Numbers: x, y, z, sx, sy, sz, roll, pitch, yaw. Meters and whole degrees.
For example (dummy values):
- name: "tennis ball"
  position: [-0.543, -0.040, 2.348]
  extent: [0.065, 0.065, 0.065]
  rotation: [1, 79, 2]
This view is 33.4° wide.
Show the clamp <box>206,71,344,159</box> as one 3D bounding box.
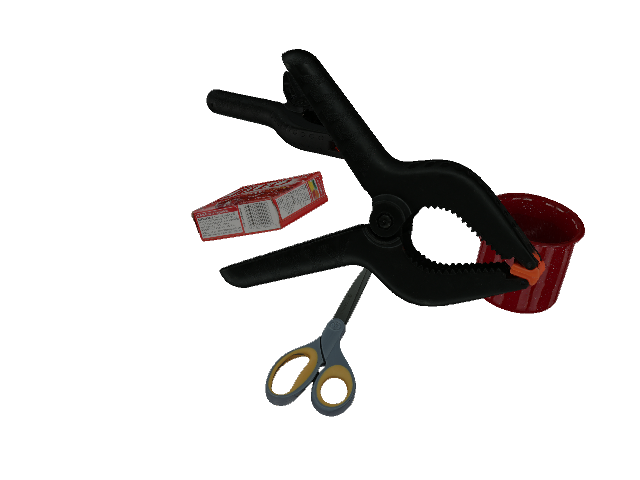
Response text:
- name: "clamp"
  position: [-0.035, -0.128, 1.100]
  extent: [0.120, 0.039, 0.172]
  rotation: [-20, 38, -28]

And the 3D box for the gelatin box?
- name: "gelatin box"
  position: [-0.050, -0.029, 0.884]
  extent: [0.089, 0.030, 0.073]
  rotation: [-8, 15, 36]

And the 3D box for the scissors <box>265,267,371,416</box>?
- name: "scissors"
  position: [0.026, 0.104, 1.079]
  extent: [0.096, 0.016, 0.201]
  rotation: [30, 53, 25]

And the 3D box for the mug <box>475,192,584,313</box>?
- name: "mug"
  position: [0.182, 0.007, 0.994]
  extent: [0.093, 0.081, 0.117]
  rotation: [-10, 36, -28]

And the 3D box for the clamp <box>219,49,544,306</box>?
- name: "clamp"
  position: [0.043, -0.025, 0.681]
  extent: [0.210, 0.165, 0.036]
  rotation: [15, 15, 16]
